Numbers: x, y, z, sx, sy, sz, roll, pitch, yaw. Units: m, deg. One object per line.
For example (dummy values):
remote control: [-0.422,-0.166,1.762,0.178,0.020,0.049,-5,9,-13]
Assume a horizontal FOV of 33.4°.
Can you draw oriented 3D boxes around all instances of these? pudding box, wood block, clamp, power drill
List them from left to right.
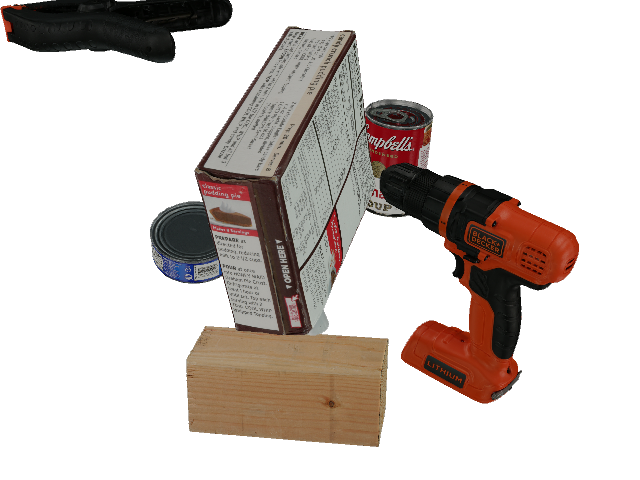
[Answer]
clamp: [-0.153,-0.163,0.797,0.172,0.039,0.120,11,23,24]
wood block: [-0.034,0.157,1.159,0.206,0.091,0.090,4,21,8]
pudding box: [-0.011,-0.028,0.470,0.039,0.090,0.113,4,42,18]
power drill: [0.121,0.037,0.929,0.185,0.188,0.057,28,41,29]

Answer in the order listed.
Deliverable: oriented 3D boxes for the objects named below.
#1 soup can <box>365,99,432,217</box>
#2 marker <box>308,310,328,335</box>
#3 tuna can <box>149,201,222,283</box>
soup can: [0.075,-0.083,1.083,0.068,0.102,0.068,3,31,-2]
marker: [-0.020,0.014,0.736,0.020,0.121,0.020,-15,31,9]
tuna can: [-0.125,0.002,1.056,0.086,0.034,0.086,2,44,-2]
